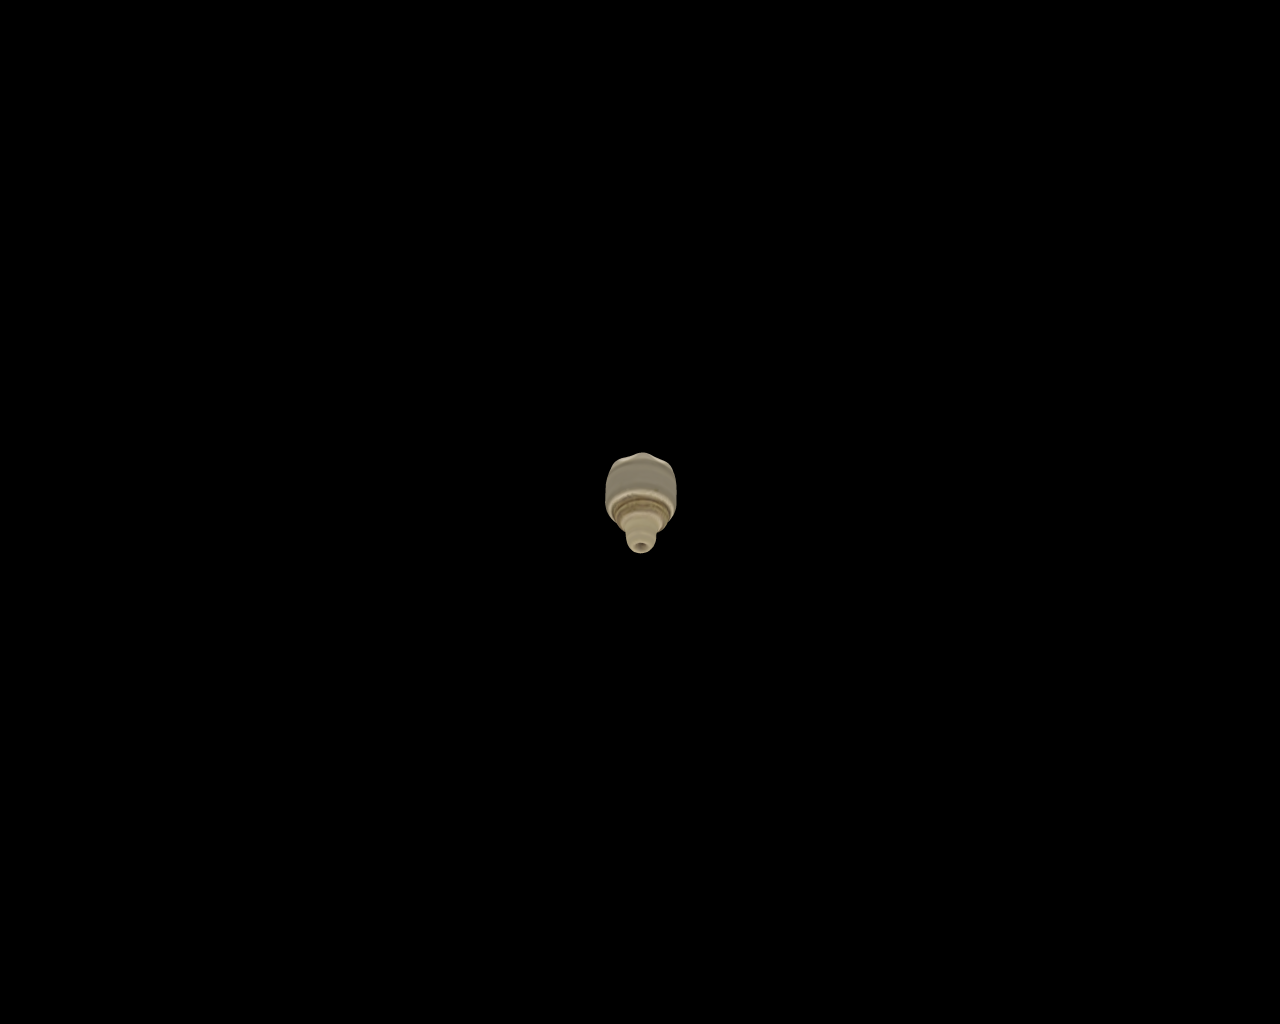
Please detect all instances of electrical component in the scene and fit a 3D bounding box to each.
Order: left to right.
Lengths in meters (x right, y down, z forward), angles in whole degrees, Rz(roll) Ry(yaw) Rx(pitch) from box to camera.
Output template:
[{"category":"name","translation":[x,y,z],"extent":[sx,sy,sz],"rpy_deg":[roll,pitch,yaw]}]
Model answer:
[{"category":"electrical component","translation":[0.001,-0.003,0.650],"extent":[0.043,0.062,0.043],"rpy_deg":[0,-39,0]}]
